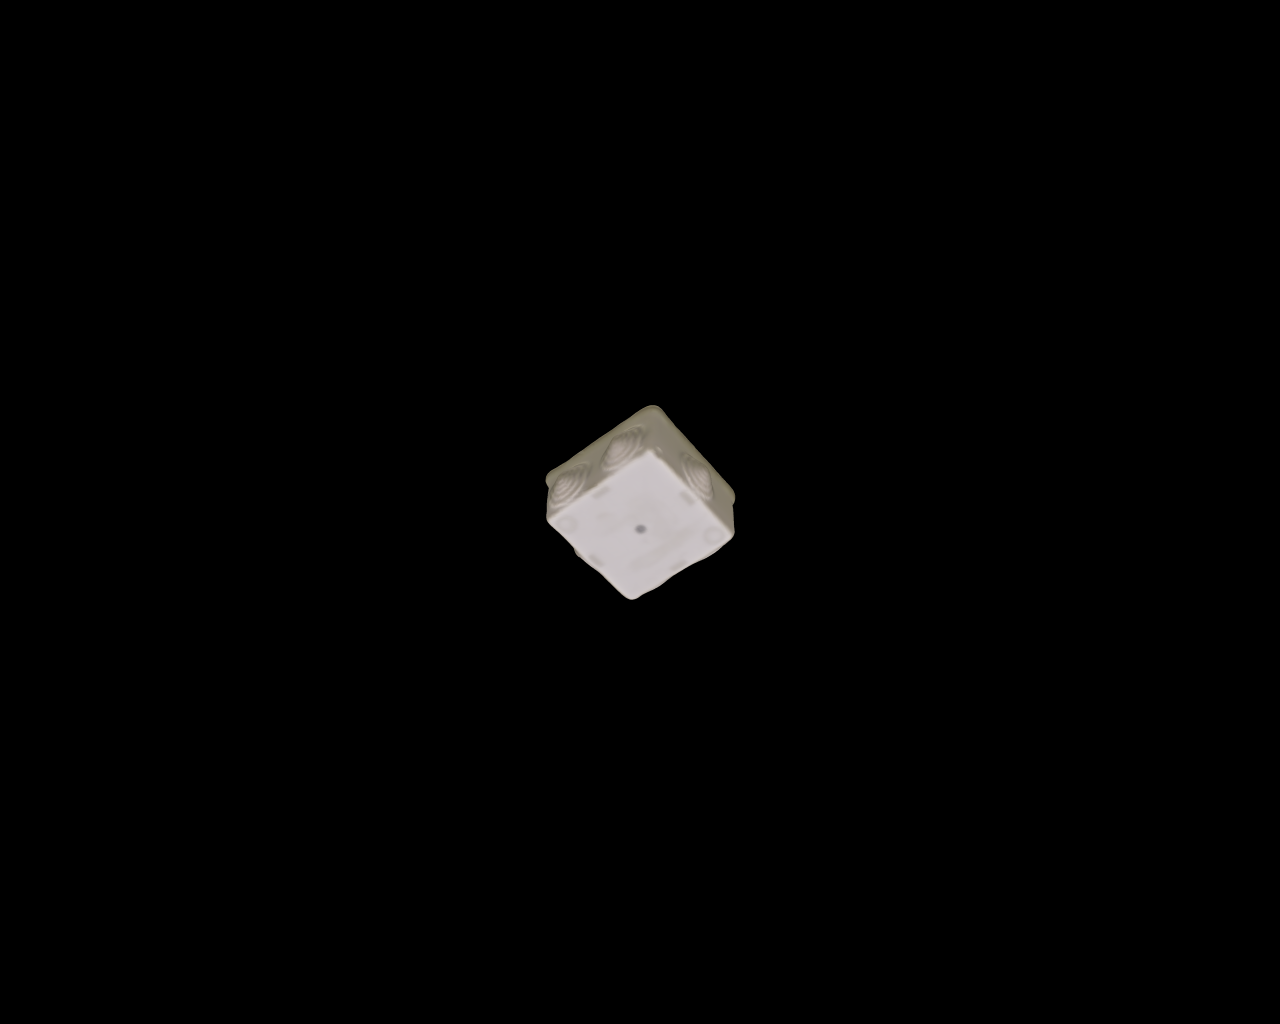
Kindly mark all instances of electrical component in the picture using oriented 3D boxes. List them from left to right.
[{"bbox_3d":[0.001,-0.003,0.650,0.099,0.099,0.048,-33,29,21],"label":"electrical component"}]
